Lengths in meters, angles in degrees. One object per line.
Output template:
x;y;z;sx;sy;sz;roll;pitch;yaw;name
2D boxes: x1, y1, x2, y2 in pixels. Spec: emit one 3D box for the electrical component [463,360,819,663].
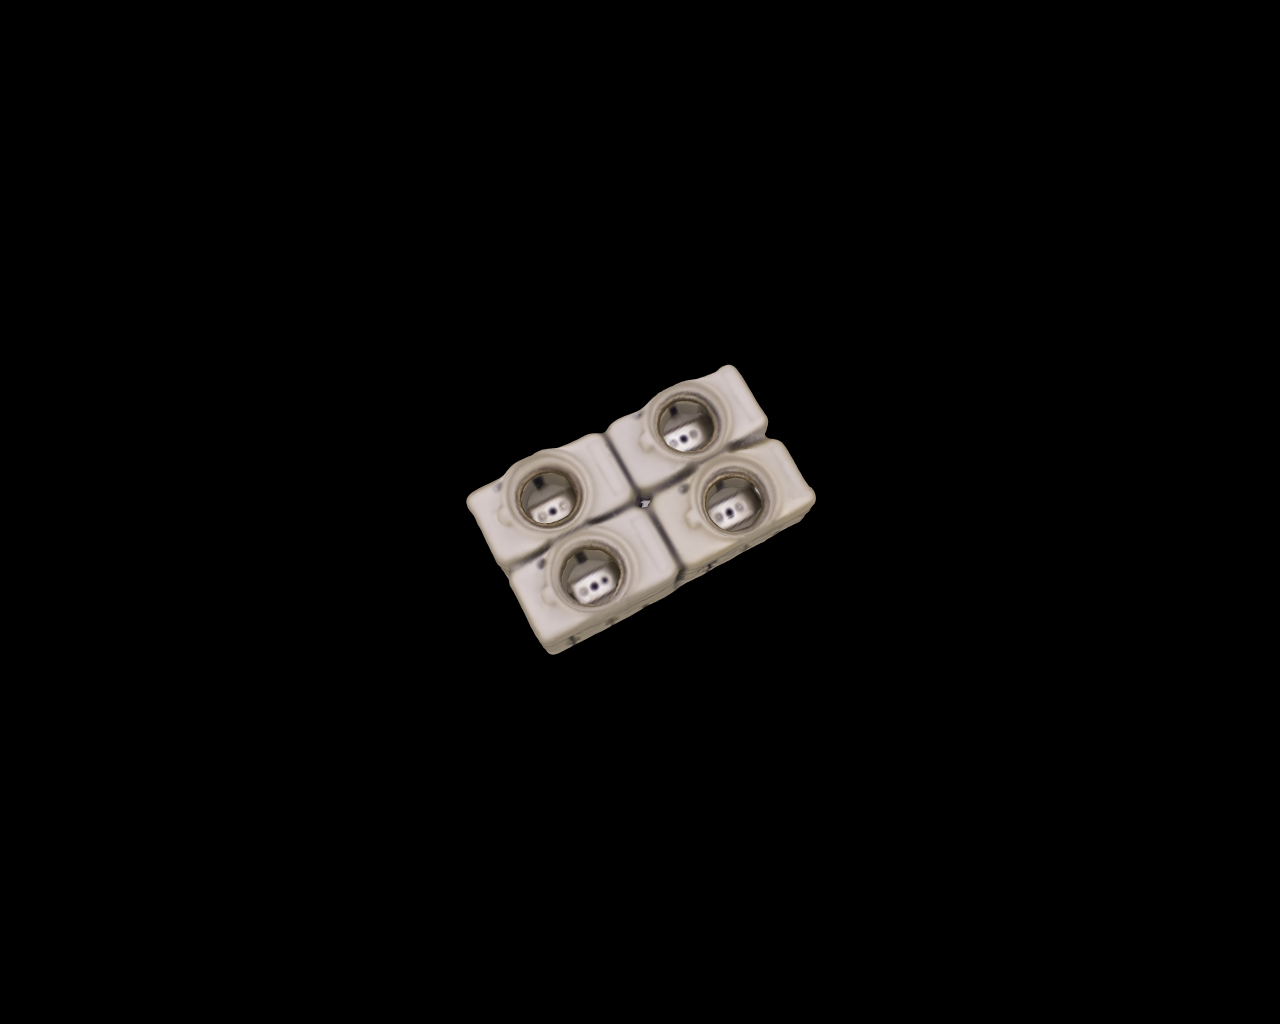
0.001;-0.003;0.650;0.186;0.105;0.060;-27;-14;-7;electrical component
